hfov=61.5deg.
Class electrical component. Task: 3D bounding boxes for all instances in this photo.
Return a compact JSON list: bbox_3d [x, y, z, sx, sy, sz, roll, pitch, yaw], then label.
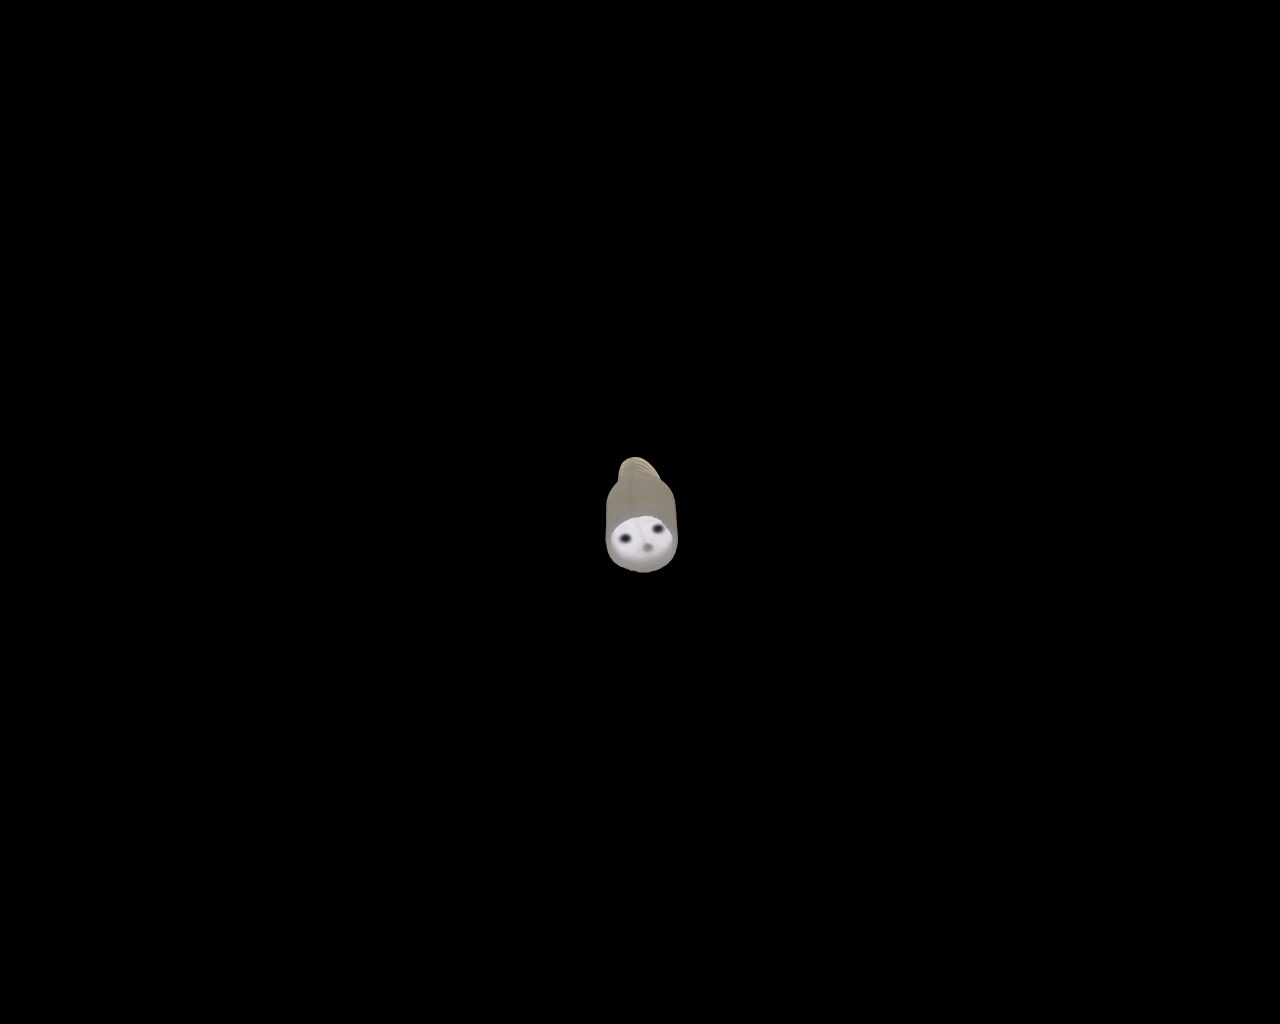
[{"bbox_3d":[0.001,-0.003,0.650,0.043,0.043,0.081,0,34,0],"label":"electrical component"}]
